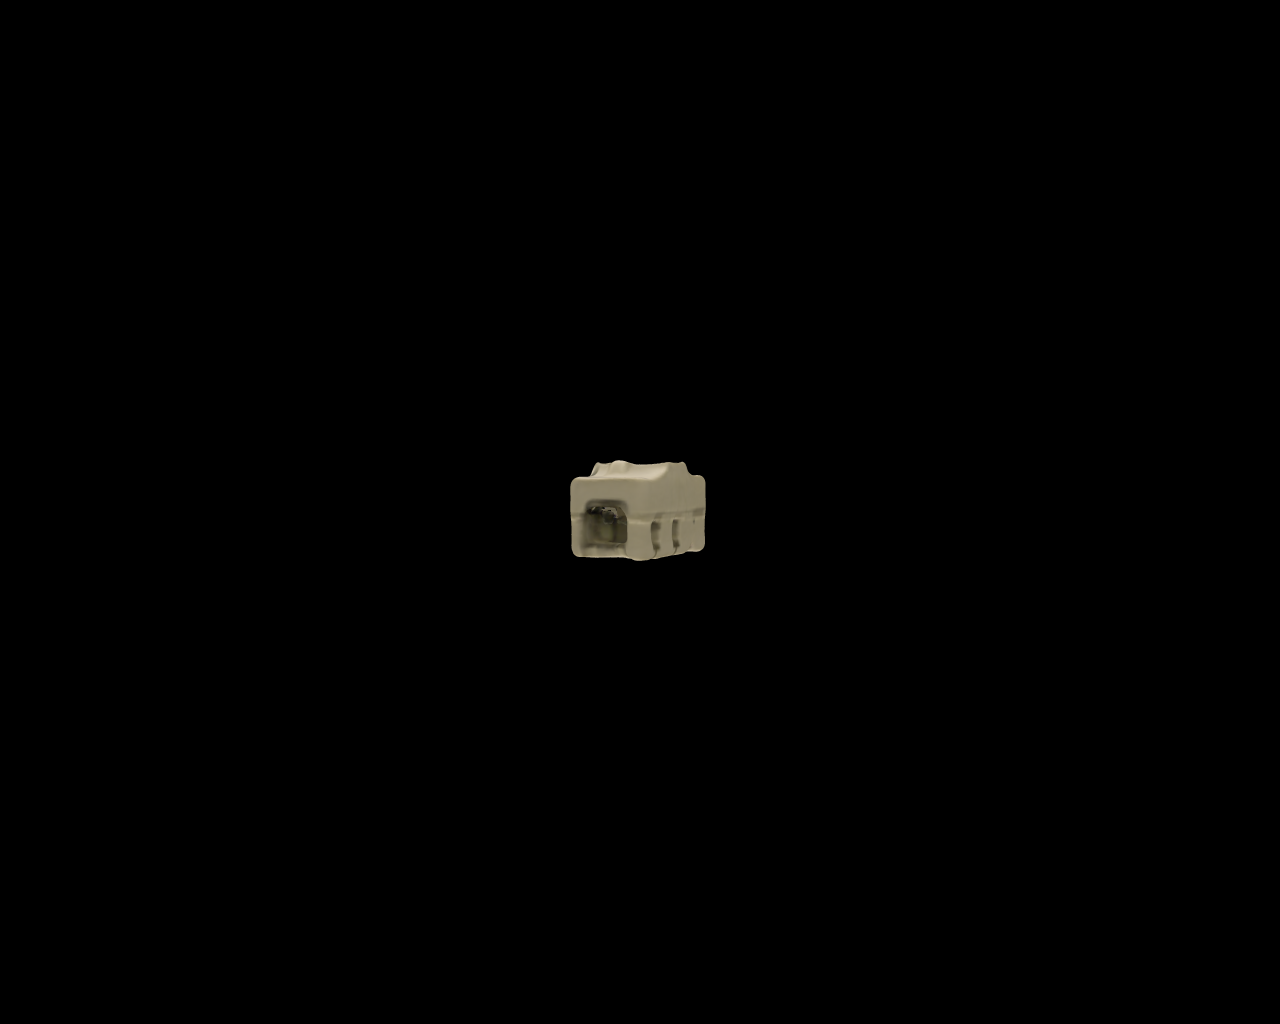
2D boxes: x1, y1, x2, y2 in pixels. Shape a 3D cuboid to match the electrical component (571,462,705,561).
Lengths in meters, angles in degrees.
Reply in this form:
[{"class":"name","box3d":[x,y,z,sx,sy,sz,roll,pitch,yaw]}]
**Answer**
[{"class":"electrical component","box3d":[0.001,-0.003,0.650,0.050,0.055,0.089,1,3,28]}]
